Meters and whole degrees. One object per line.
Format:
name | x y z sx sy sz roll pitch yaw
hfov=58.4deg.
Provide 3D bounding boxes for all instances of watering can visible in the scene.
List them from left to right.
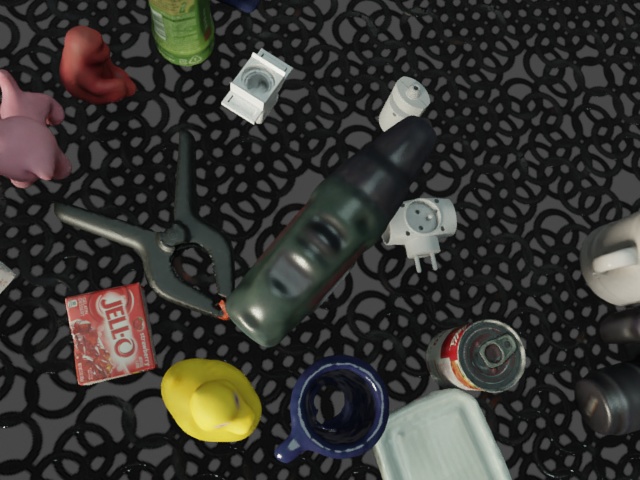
watering can | 0.377 0.003 0.600 0.173 0.194 0.101 -34 83 -15

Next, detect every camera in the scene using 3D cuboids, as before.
camera | 0.347 0.144 0.609 0.137 0.100 0.143 -11 78 -11

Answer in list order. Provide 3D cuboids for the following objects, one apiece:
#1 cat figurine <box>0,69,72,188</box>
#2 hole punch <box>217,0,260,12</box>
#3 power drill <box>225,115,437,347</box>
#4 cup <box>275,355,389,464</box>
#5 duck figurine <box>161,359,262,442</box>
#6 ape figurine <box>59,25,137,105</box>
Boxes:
cat figurine | -0.294 -0.105 0.565 0.067 0.117 0.128 -14 79 -11
hole punch | -0.106 -0.338 0.665 0.101 0.091 0.109 20 74 -3
power drill | 0.005 0.002 0.536 0.075 0.208 0.230 40 74 3
cup | 0.003 0.168 0.554 0.118 0.095 0.091 -38 84 -15
duck figurine | -0.104 0.153 0.546 0.104 0.086 0.077 31 74 0
ape figurine | -0.242 -0.190 0.607 0.076 0.092 0.078 -8 77 -10
